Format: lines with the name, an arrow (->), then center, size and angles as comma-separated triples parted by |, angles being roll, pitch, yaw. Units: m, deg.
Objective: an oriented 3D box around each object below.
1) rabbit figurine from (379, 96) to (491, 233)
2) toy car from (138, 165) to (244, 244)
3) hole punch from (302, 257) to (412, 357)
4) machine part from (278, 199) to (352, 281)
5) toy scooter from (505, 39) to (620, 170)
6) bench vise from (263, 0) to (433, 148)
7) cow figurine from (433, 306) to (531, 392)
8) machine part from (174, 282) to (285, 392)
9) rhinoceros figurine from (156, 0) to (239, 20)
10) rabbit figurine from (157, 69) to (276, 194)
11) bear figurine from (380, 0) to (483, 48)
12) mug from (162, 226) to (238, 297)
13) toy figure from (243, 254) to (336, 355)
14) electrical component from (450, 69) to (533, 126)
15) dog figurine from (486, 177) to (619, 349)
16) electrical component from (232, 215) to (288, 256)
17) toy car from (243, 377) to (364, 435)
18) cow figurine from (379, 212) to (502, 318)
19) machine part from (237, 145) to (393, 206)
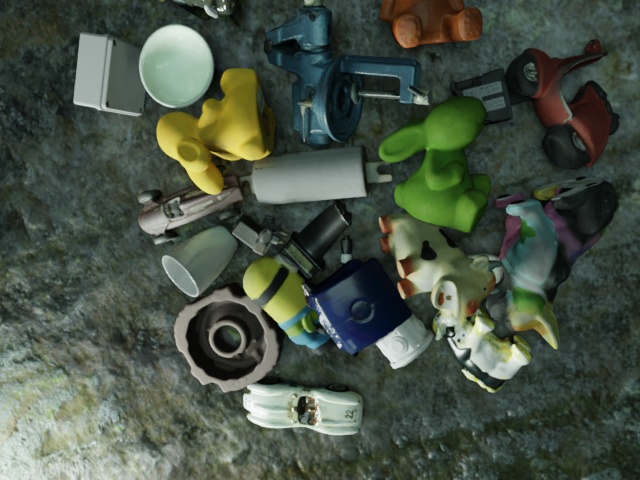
rabbit figurine -> 0.172, -0.119, 0.750 | 0.159, 0.121, 0.170 | 19, 120, 23
toy car -> -0.213, -0.055, 0.859 | 0.202, 0.053, 0.089 | -15, 92, 27
hole punch -> 0.058, 0.095, 0.792 | 0.116, 0.092, 0.142 | -38, 102, -22
machine part -> -0.002, -0.003, 0.844 | 0.084, 0.039, 0.139 | 45, 113, 11
toy scooter -> 0.349, -0.195, 0.731 | 0.135, 0.075, 0.183 | -36, 98, -7
bench vise -> 0.042, -0.234, 0.754 | 0.241, 0.129, 0.223 | 13, 108, 27
cow figurine -> 0.224, 0.149, 0.809 | 0.167, 0.068, 0.098 | 37, 109, 6
machine part -> -0.147, 0.158, 0.888 | 0.179, 0.056, 0.179 | 1, 98, 10
rhinoceros figurine -> -0.200, -0.383, 0.798 | 0.190, 0.112, 0.073 | 25, 100, 15
rabbit figurine -> -0.158, -0.150, 0.791 | 0.173, 0.121, 0.162 | -3, 65, 8
bear figurine -> 0.143, -0.362, 0.715 | 0.120, 0.132, 0.195 | -5, 111, -5
mug -> -0.185, 0.033, 0.861 | 0.081, 0.109, 0.107 | 44, 60, 9
toy figure -> -0.043, 0.102, 0.836 | 0.082, 0.089, 0.180 | -28, 100, 43
electrical component -> 0.250, -0.201, 0.764 | 0.119, 0.048, 0.074 | -8, 97, 14
dog figurine -> 0.324, 0.035, 0.752 | 0.192, 0.108, 0.219 | -13, 103, 2
electrical component -> -0.093, -0.012, 0.835 | 0.078, 0.102, 0.045 | 40, 99, -6
toy car -> -0.029, 0.272, 0.879 | 0.202, 0.056, 0.073 | 2, 98, 11
cow figurine -> 0.167, 0.031, 0.751 | 0.127, 0.195, 0.085 | -16, 131, -3
machine part -> -0.013, -0.097, 0.815 | 0.243, 0.079, 0.079 | -3, 97, 13
